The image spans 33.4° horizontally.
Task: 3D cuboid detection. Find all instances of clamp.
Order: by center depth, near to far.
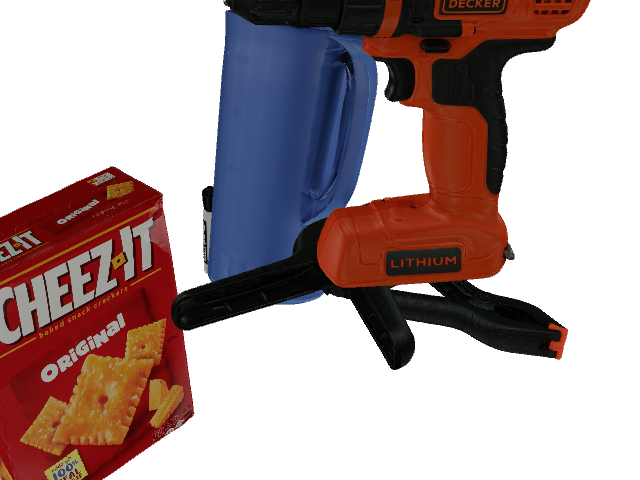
[{"bbox_3d":[0.004,0.020,0.739,0.165,0.036,0.209,6,26,16],"label":"clamp"},{"bbox_3d":[0.147,0.063,0.989,0.172,0.039,0.120,19,30,17],"label":"clamp"}]

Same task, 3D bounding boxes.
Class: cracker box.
[{"bbox_3d":[-0.181,0.078,0.779,0.072,0.214,0.163,25,42,37],"label":"cracker box"}]

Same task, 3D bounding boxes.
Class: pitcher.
[{"bbox_3d":[-0.025,-0.070,0.911,0.145,0.243,0.149,11,14,9],"label":"pitcher"}]

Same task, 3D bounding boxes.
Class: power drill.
[{"bbox_3d":[0.040,-0.067,0.552,0.184,0.188,0.057,-2,32,-9],"label":"power drill"}]

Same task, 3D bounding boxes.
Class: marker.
[{"bbox_3d":[-0.123,-0.011,1.199,0.020,0.121,0.020,2,41,-2],"label":"marker"}]
